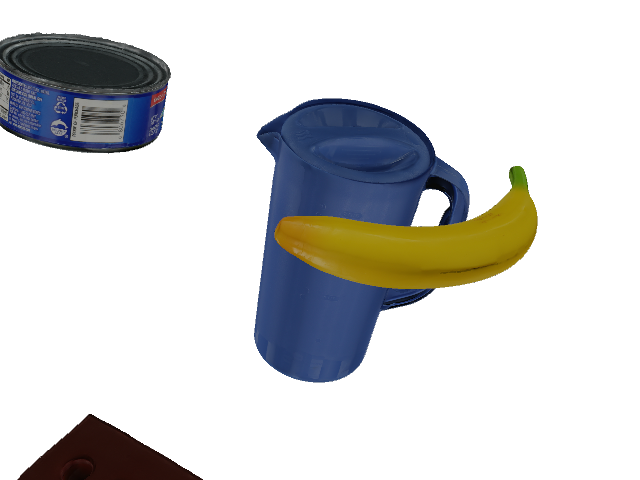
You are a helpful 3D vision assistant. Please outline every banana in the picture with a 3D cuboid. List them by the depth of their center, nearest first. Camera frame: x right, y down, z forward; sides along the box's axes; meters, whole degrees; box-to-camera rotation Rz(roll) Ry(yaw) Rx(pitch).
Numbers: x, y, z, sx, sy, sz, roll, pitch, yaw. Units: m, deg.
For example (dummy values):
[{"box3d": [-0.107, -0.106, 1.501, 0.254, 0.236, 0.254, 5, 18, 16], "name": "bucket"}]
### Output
[{"box3d": [0.067, 0.000, 0.649, 0.197, 0.037, 0.070, -12, 46, -34], "name": "banana"}]

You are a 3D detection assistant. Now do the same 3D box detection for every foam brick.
[{"box3d": [-0.082, 0.121, 0.445, 0.078, 0.051, 0.052, 23, 45, 27], "name": "foam brick"}]

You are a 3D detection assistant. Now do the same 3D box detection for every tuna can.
[{"box3d": [-0.119, -0.074, 0.530, 0.086, 0.034, 0.086, 10, 25, -5], "name": "tuna can"}]

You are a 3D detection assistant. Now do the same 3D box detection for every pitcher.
[{"box3d": [0.021, 0.009, 0.947, 0.144, 0.243, 0.149, -15, 44, -33], "name": "pitcher"}]
